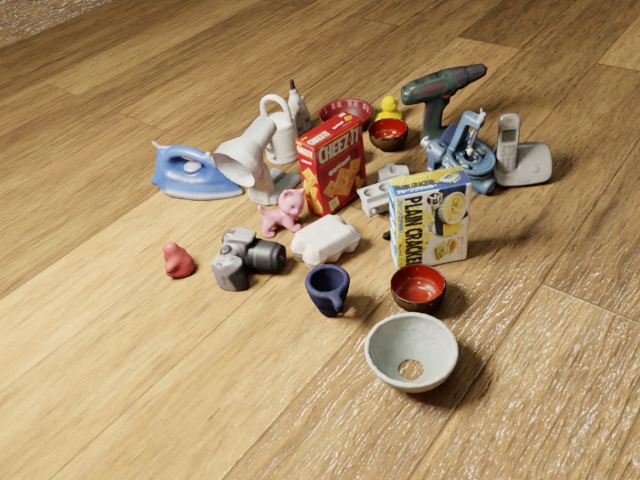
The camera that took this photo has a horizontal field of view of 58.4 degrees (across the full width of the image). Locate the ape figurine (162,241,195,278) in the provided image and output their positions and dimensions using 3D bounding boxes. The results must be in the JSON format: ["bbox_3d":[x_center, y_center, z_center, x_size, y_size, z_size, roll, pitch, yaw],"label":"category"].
[{"bbox_3d":[-0.332,0.039,1.312,0.076,0.092,0.078,11,45,21],"label":"ape figurine"}]

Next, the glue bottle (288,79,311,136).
[{"bbox_3d":[-0.070,-0.393,1.684,0.078,0.173,0.037,-36,48,-27],"label":"glue bottle"}]

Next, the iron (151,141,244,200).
[{"bbox_3d":[-0.333,-0.194,1.532,0.257,0.142,0.119,9,45,18],"label":"iron"}]

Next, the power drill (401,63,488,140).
[{"bbox_3d":[0.336,-0.372,1.567,0.229,0.209,0.075,-8,42,1],"label":"power drill"}]

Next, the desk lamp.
[{"bbox_3d":[-0.159,-0.193,1.448,0.117,0.214,0.203,19,49,28],"label":"desk lamp"}]

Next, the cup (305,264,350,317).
[{"bbox_3d":[0.024,0.119,1.162,0.092,0.095,0.117,-18,43,-11],"label":"cup"}]

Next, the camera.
[{"bbox_3d":[-0.154,0.035,1.280,0.136,0.101,0.143,8,44,18],"label":"camera"}]

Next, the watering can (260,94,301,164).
[{"bbox_3d":[-0.114,-0.322,1.598,0.100,0.194,0.173,1,43,10],"label":"watering can"}]

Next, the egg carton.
[{"bbox_3d":[0.012,0.005,1.310,0.150,0.069,0.107,-31,46,-23],"label":"egg carton"}]

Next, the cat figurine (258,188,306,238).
[{"bbox_3d":[-0.088,-0.077,1.380,0.128,0.118,0.067,-13,42,-5],"label":"cat figurine"}]

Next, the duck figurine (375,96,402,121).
[{"bbox_3d":[0.200,-0.381,1.692,0.077,0.086,0.105,25,52,32],"label":"duck figurine"}]

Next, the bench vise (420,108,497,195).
[{"bbox_3d":[0.332,-0.223,1.395,0.206,0.220,0.122,13,46,22],"label":"bench vise"}]

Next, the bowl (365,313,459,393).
[{"bbox_3d":[0.167,0.217,1.045,0.167,0.075,0.167,-5,42,4],"label":"bowl"}]

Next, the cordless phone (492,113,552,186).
[{"bbox_3d":[0.494,-0.225,1.396,0.147,0.185,0.094,-7,42,2],"label":"cordless phone"}]

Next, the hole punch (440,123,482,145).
[{"bbox_3d":[0.373,-0.248,1.512,0.100,0.091,0.109,18,48,26],"label":"hole punch"}]
